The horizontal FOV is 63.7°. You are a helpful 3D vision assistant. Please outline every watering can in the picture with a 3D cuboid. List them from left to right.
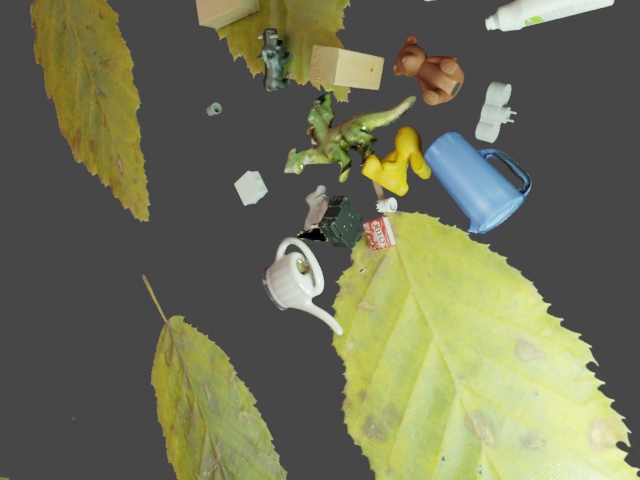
[{"bbox_3d":[-0.065,0.164,1.642,0.221,0.350,0.105,-31,-13,39],"label":"watering can"}]

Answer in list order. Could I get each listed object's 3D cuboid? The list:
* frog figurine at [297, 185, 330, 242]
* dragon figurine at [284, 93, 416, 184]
[{"bbox_3d":[0.005,-0.079,1.568,0.122,0.163,0.135,20,-31,-12],"label":"frog figurine"},{"bbox_3d":[0.056,-0.318,1.457,0.406,0.245,0.122,-45,-17,16],"label":"dragon figurine"}]
